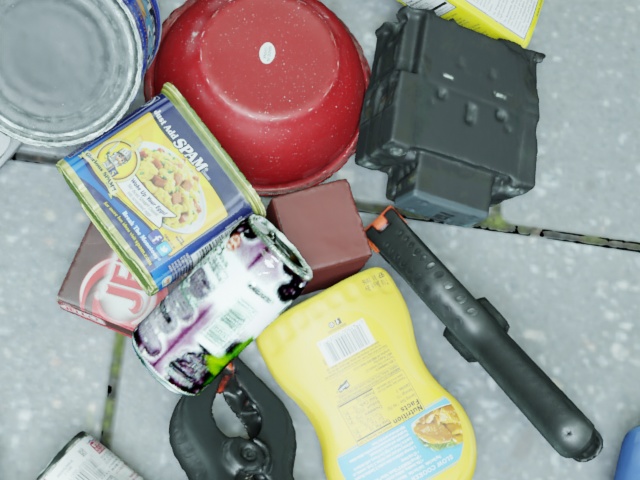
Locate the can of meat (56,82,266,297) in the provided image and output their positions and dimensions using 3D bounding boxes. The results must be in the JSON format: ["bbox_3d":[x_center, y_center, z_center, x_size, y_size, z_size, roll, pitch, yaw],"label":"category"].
[{"bbox_3d":[-0.096,-0.029,0.643,0.084,0.057,0.102,-36,84,-14],"label":"can of meat"}]

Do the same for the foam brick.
[{"bbox_3d":[-0.004,0.001,0.683,0.051,0.078,0.053,-15,78,-12],"label":"foam brick"}]

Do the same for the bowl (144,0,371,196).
[{"bbox_3d":[-0.037,-0.114,0.720,0.162,0.055,0.162,3,74,-10],"label":"bowl"}]

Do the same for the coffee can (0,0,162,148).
[{"bbox_3d":[-0.151,-0.122,0.639,0.102,0.140,0.103,-1,109,-4],"label":"coffee can"}]

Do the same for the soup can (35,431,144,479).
[{"bbox_3d":[-0.121,0.169,0.622,0.102,0.068,0.068,39,72,2],"label":"soup can"}]

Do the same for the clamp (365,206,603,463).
[{"bbox_3d":[0.105,0.064,0.679,0.036,0.164,0.210,-43,63,3],"label":"clamp"}]

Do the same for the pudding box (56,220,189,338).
[{"bbox_3d":[-0.104,0.008,0.683,0.090,0.039,0.113,22,73,-4],"label":"pudding box"}]

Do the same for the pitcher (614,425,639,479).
[{"bbox_3d":[0.207,0.237,0.643,0.149,0.145,0.242,23,68,-17],"label":"pitcher"}]

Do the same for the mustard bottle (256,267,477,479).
[{"bbox_3d":[0.043,0.120,0.670,0.096,0.058,0.191,-27,82,-10],"label":"mustard bottle"}]

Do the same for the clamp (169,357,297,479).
[{"bbox_3d":[-0.037,0.141,0.629,0.120,0.039,0.171,17,43,-23],"label":"clamp"}]

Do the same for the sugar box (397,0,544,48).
[{"bbox_3d":[0.080,-0.207,0.746,0.176,0.048,0.093,27,70,-20],"label":"sugar box"}]
